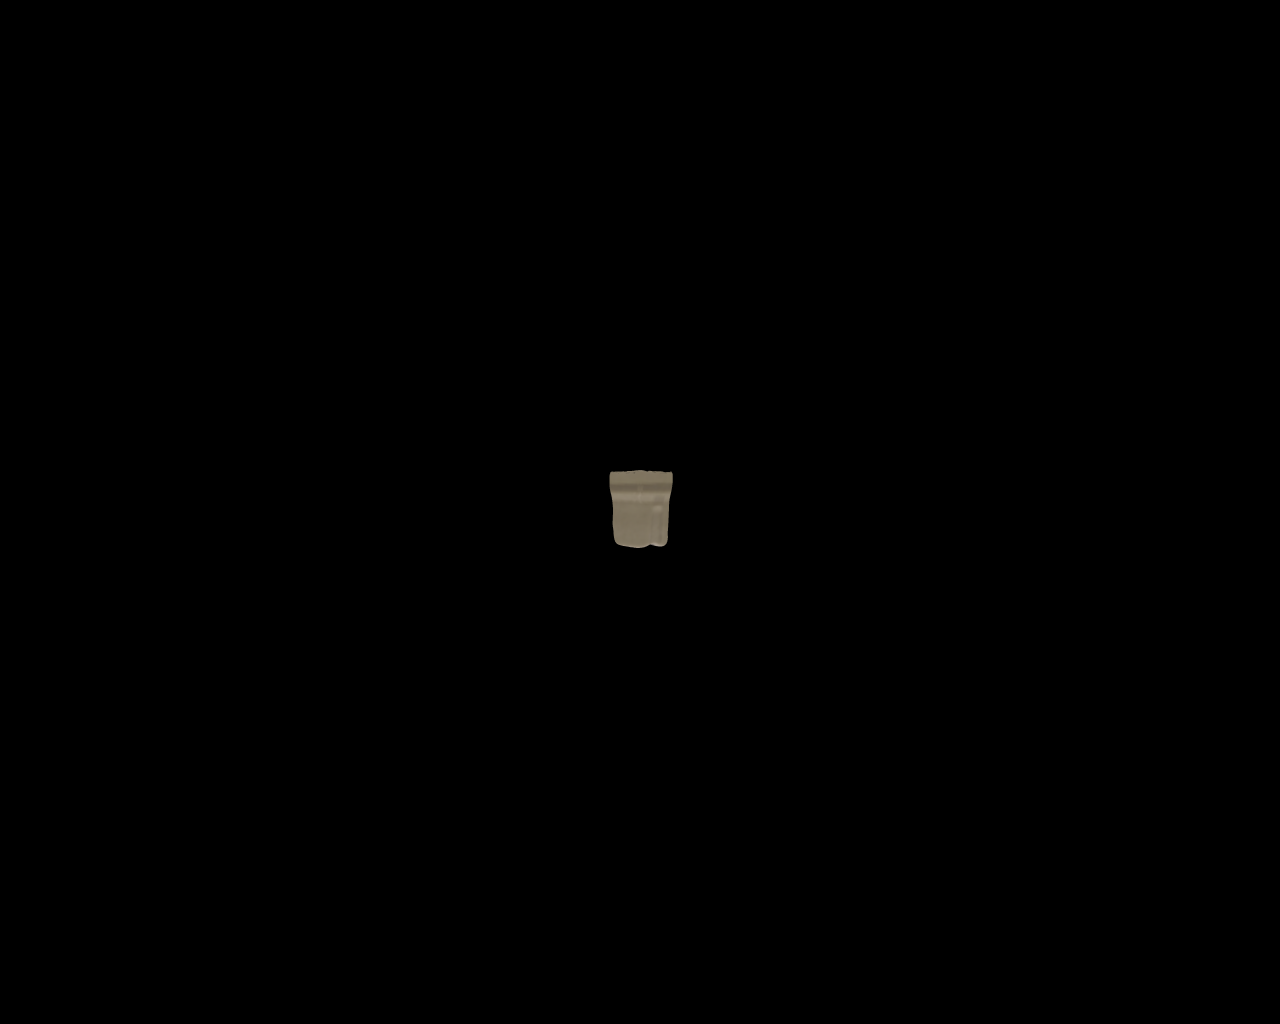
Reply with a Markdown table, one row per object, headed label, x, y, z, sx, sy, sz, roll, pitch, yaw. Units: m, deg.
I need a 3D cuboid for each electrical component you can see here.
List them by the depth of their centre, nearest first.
| label | x | y | z | sx | sy | sz | roll | pitch | yaw |
| --- | --- | --- | --- | --- | --- | --- | --- | --- | --- |
| electrical component | 0.001 | -0.003 | 0.650 | 0.040 | 0.046 | 0.040 | 0 | 2 | 0 |
